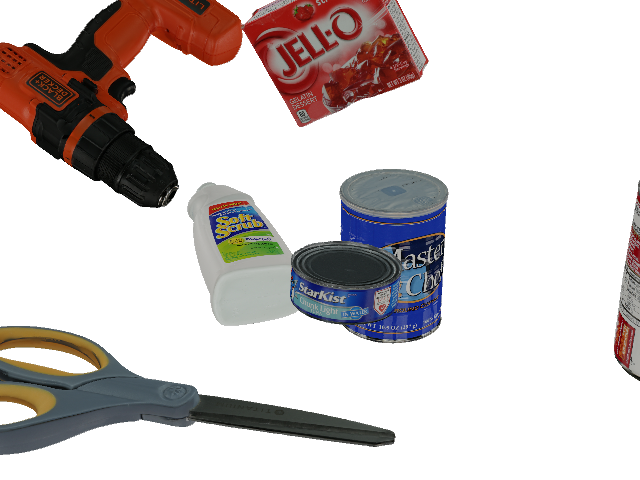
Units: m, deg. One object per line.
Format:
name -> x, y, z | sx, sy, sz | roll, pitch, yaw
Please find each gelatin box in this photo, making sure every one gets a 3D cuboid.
gelatin box -> 0.008, -0.117, 0.636 | 0.089, 0.073, 0.030 | -18, 25, 28

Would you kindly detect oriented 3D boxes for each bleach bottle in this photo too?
bleach bottle -> -0.101, 0.000, 1.182 | 0.102, 0.068, 0.251 | -7, 29, -19

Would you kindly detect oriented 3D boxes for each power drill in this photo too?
power drill -> -0.145, -0.127, 0.835 | 0.184, 0.187, 0.057 | 36, -35, 8

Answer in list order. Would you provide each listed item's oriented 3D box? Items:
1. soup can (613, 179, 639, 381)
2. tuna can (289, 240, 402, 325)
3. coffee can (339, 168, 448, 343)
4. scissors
soup can -> 0.194, 0.021, 0.562 | 0.068, 0.102, 0.068 | 1, 25, -1
tuna can -> 0.019, 0.032, 0.821 | 0.086, 0.034, 0.086 | 3, 23, -2
coffee can -> 0.070, 0.014, 1.039 | 0.103, 0.140, 0.103 | 0, 26, 0
scissors -> -0.079, 0.077, 0.453 | 0.202, 0.016, 0.096 | 14, 28, 25
